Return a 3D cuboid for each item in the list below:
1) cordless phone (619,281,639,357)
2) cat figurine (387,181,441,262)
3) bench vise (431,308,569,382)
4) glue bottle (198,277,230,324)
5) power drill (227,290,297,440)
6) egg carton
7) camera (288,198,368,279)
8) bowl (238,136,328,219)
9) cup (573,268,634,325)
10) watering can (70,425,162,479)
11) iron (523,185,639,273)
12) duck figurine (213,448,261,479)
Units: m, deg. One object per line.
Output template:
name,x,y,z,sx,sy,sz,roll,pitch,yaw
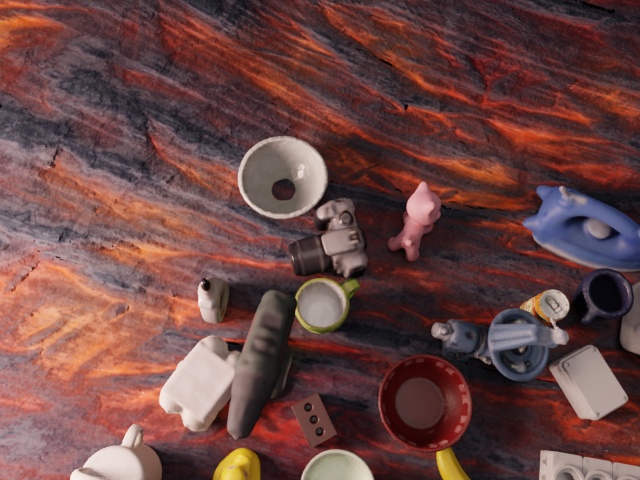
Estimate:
cordless phone,0.611,0.130,0.991,0.094,0.185,0.148,18,73,3
cat figurine,0.182,-0.037,1.057,0.067,0.118,0.128,25,73,6
bench vise,0.298,0.175,0.944,0.207,0.220,0.121,-7,73,-5
glue bottle,-0.185,0.092,0.971,0.037,0.173,0.078,7,72,0
power drill,-0.090,0.202,0.923,0.075,0.208,0.230,14,73,2
egg carton,-0.197,0.243,0.978,0.107,0.069,0.150,34,74,8
camera,0.010,0.004,1.046,0.137,0.101,0.143,-13,74,-7
bowl,-0.069,-0.109,1.091,0.167,0.075,0.167,1,73,-2
cup,0.494,0.115,1.037,0.091,0.095,0.118,41,75,10
watering can,-0.311,0.372,0.867,0.101,0.194,0.173,-4,73,-4
iron,0.521,-0.023,1.057,0.258,0.141,0.119,25,73,5
duck figurine,-0.138,0.392,0.926,0.077,0.086,0.105,23,73,5
